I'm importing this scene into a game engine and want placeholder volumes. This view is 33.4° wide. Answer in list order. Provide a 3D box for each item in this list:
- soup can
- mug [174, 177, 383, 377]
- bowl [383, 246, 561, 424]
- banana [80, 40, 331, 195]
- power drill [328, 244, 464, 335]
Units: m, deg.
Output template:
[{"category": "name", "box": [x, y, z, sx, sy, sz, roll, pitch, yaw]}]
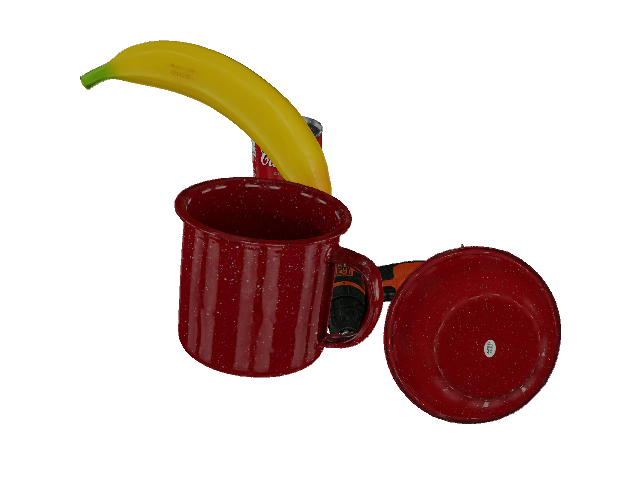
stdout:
[{"category": "soup can", "box": [-0.031, -0.060, 1.022, 0.068, 0.102, 0.068, -1, 27, 0]}, {"category": "mug", "box": [-0.022, 0.022, 0.567, 0.117, 0.081, 0.093, 14, 24, 16]}, {"category": "bowl", "box": [0.138, 0.088, 0.926, 0.162, 0.162, 0.055, 0, 6, -5]}, {"category": "banana", "box": [-0.068, -0.093, 0.750, 0.198, 0.069, 0.037, 27, -8, 11]}, {"category": "power drill", "box": [0.094, 0.061, 1.222, 0.187, 0.057, 0.184, -1, 28, -1]}]
